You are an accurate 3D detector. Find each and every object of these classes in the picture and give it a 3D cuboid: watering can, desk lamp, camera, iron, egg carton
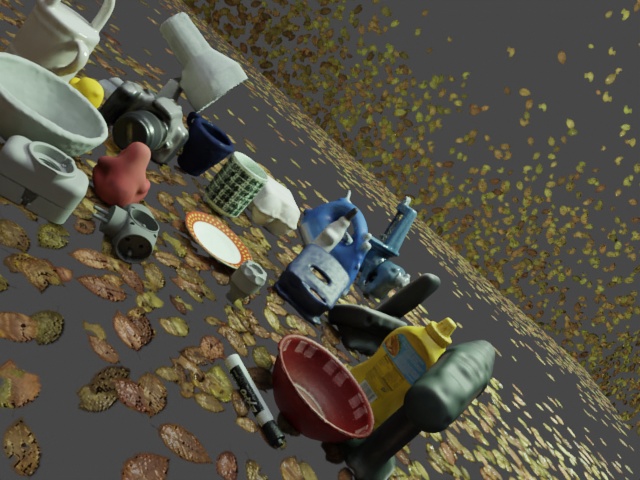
[{"bbox_3d":[-0.399,-0.334,0.886,0.173,0.194,0.101,45,15,5],"label":"watering can"},{"bbox_3d":[-0.274,-0.305,1.088,0.204,0.213,0.118,40,15,-13],"label":"desk lamp"},{"bbox_3d":[-0.300,-0.203,0.964,0.143,0.100,0.137,41,15,-7],"label":"camera"},{"bbox_3d":[0.054,-0.002,1.245,0.119,0.141,0.257,32,19,-35],"label":"iron"},{"bbox_3d":[-0.103,-0.076,1.184,0.108,0.069,0.150,33,18,-34],"label":"egg carton"}]

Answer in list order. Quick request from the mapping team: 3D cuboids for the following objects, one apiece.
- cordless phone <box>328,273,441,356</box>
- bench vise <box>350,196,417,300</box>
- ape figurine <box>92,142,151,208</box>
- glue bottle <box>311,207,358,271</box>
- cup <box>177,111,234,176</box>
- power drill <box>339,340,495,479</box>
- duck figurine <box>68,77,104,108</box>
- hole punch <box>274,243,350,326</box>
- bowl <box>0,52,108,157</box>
[{"bbox_3d":[0.118,0.112,1.019,0.148,0.185,0.094,24,24,-50],"label":"cordless phone"},{"bbox_3d":[0.165,0.019,1.324,0.207,0.219,0.122,50,17,24],"label":"bench vise"},{"bbox_3d":[-0.263,-0.094,0.783,0.078,0.092,0.076,38,16,-18],"label":"ape figurine"},{"bbox_3d":[0.010,0.004,1.058,0.037,0.173,0.078,44,15,2],"label":"glue bottle"},{"bbox_3d":[-0.232,-0.177,1.080,0.117,0.095,0.092,48,16,18],"label":"cup"},{"bbox_3d":[0.130,0.214,0.730,0.075,0.208,0.230,47,16,16],"label":"power drill"},{"bbox_3d":[-0.351,-0.195,0.842,0.104,0.086,0.078,51,17,28],"label":"duck figurine"},{"bbox_3d":[-0.009,0.073,0.980,0.109,0.091,0.101,43,15,-3],"label":"hole punch"},{"bbox_3d":[-0.363,-0.157,0.730,0.168,0.074,0.167,40,16,-13],"label":"bowl"}]
